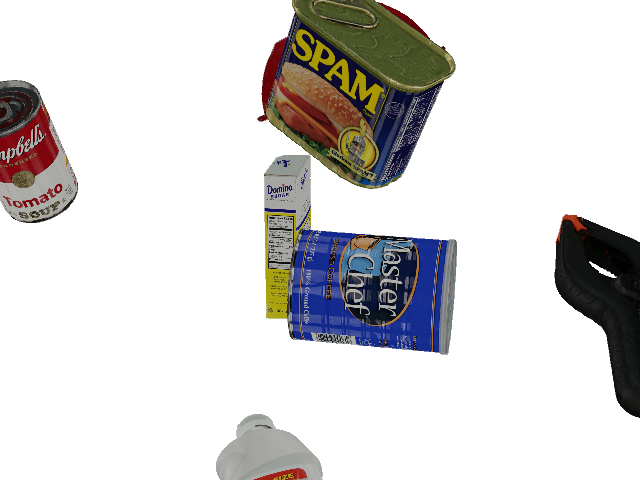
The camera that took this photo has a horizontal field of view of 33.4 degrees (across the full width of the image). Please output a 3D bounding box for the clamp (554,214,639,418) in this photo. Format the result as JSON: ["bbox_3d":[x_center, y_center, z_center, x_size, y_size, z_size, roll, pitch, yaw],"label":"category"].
[{"bbox_3d":[0.225,0.044,0.733,0.120,0.039,0.171,-3,45,-19],"label":"clamp"}]

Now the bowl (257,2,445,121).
[{"bbox_3d":[0.015,-0.149,0.859,0.162,0.055,0.162,-21,8,3],"label":"bowl"}]

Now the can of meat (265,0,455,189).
[{"bbox_3d":[0.020,-0.092,0.645,0.102,0.084,0.057,40,45,20],"label":"can of meat"}]

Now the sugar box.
[{"bbox_3d":[-0.038,-0.005,1.251,0.048,0.176,0.093,1,19,9],"label":"sugar box"}]

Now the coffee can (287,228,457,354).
[{"bbox_3d":[0.049,0.045,0.959,0.140,0.103,0.102,4,1,10],"label":"coffee can"}]

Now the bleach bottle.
[{"bbox_3d":[-0.036,0.210,0.723,0.102,0.068,0.251,-8,32,-8],"label":"bleach bottle"}]

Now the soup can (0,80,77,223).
[{"bbox_3d":[-0.249,-0.072,0.885,0.068,0.068,0.102,0,-42,11],"label":"soup can"}]
